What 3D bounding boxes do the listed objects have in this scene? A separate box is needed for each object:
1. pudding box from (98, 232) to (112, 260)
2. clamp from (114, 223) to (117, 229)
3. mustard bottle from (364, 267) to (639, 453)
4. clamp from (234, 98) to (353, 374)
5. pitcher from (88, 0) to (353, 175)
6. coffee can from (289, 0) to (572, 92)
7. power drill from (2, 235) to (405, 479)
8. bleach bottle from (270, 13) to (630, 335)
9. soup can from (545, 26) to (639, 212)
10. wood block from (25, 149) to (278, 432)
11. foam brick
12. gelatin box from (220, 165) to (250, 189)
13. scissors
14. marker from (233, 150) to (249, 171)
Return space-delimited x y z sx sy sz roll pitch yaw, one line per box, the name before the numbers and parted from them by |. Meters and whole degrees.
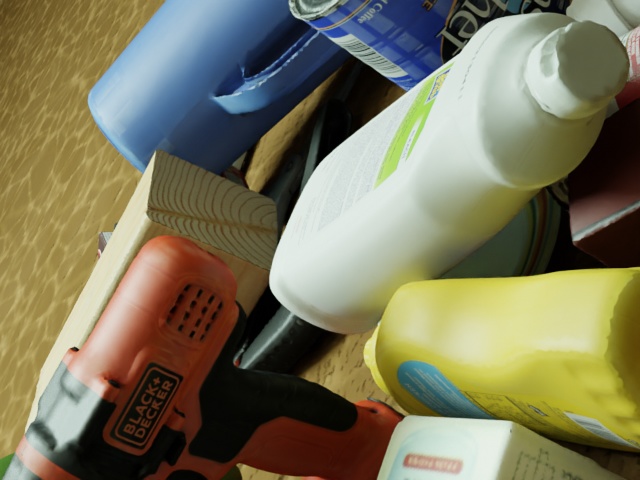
pudding box | -0.153 0.053 0.845 0.114 0.039 0.090 -136 47 -61
clamp | -0.134 -0.026 0.922 0.172 0.039 0.120 44 119 57
mustard bottle | 0.078 0.049 0.432 0.192 0.096 0.058 -7 58 58
clamp | -0.004 0.001 0.683 0.210 0.036 0.165 -60 23 7
pitcher | -0.044 -0.143 0.744 0.243 0.145 0.149 -44 -12 10
coffee can | 0.069 -0.125 0.567 0.103 0.140 0.103 -41 33 34
power drill | -0.047 0.112 0.481 0.057 0.187 0.184 27 86 53
bleach bottle | 0.050 -0.026 0.465 0.102 0.068 0.251 -68 11 -18
soup can | 0.145 -0.057 0.452 0.102 0.068 0.068 -31 39 45
wood block | -0.115 0.058 0.718 0.206 0.090 0.090 -57 19 27
foam brick | 0.140 -0.012 0.407 0.053 0.078 0.051 -35 34 40
gelatin box | -0.087 -0.009 0.806 0.089 0.030 0.073 -54 26 15
scissors | -0.030 -0.046 0.796 0.096 0.016 0.201 7 70 61
marker | -0.073 -0.060 0.879 0.020 0.020 0.121 -14 52 55
